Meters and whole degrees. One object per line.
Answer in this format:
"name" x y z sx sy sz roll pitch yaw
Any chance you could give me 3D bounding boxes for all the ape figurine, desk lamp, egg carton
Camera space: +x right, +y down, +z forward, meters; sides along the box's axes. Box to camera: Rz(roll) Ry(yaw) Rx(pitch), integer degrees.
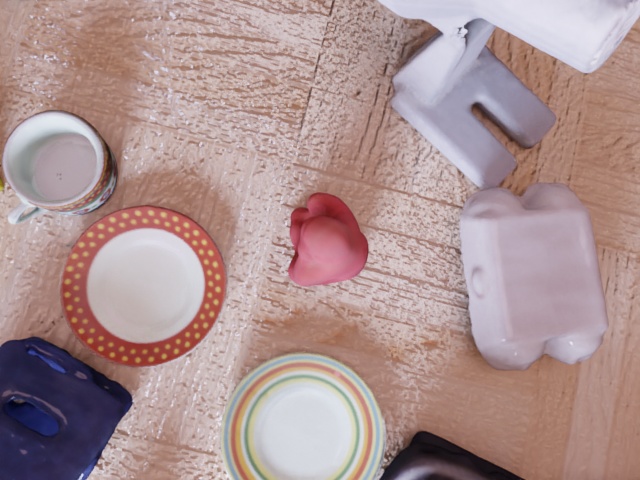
"ape figurine" 0.004 0.002 0.446 0.076 0.092 0.078 35 81 0
"desk lamp" 0.120 -0.160 0.417 0.203 0.213 0.118 43 81 1
"egg carton" 0.171 0.029 0.470 0.107 0.069 0.150 -7 83 -6

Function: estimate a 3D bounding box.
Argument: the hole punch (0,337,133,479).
"hole punch" -0.206 0.129 0.409 0.108 0.091 0.101 31 81 -1

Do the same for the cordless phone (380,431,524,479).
"cordless phone" 0.117 0.205 0.382 0.147 0.185 0.094 22 81 -2
